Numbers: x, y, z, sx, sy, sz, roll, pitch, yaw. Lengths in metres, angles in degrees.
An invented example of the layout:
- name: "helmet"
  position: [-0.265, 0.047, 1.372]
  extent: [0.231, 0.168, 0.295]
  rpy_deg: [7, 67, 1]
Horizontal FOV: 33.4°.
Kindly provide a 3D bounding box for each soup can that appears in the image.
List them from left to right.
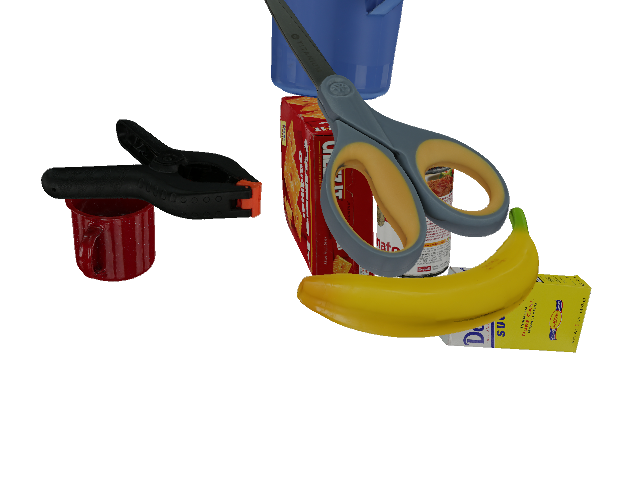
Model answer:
- name: "soup can"
  position: [0.084, -0.025, 0.947]
  extent: [0.068, 0.102, 0.068]
  rpy_deg: [0, 23, 0]

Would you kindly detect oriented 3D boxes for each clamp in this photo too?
- name: "clamp"
  position: [-0.132, -0.048, 0.848]
  extent: [0.172, 0.039, 0.120]
  rpy_deg: [18, 41, 27]

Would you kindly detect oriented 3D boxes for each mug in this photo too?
- name: "mug"
  position: [-0.212, -0.006, 1.076]
  extent: [0.093, 0.081, 0.117]
  rpy_deg: [9, 33, 8]

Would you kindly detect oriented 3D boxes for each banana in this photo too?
- name: "banana"
  position: [0.078, 0.030, 0.689]
  extent: [0.197, 0.037, 0.070]
  rpy_deg: [-16, 49, -35]

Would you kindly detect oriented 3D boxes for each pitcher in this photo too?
- name: "pitcher"
  position: [0.025, -0.246, 0.919]
  extent: [0.145, 0.243, 0.149]
  rpy_deg: [7, 16, 7]

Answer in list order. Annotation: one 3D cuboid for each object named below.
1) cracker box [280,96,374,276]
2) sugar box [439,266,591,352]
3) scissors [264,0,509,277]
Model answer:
- name: "cracker box"
  position: [0.004, -0.062, 1.172]
  extent: [0.072, 0.164, 0.214]
  rpy_deg: [-5, 18, -8]
- name: "sugar box"
  position: [0.239, 0.087, 1.323]
  extent: [0.176, 0.093, 0.048]
  rpy_deg: [3, 19, -16]
- name: "scissors"
  position: [0.029, -0.065, 0.521]
  extent: [0.096, 0.202, 0.016]
  rpy_deg: [-2, -40, -13]
